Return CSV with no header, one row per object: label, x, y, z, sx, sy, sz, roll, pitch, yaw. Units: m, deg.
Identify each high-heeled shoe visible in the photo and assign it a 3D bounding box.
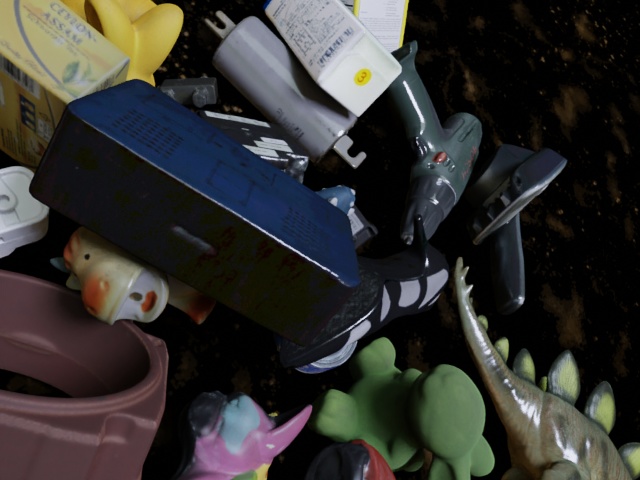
high-heeled shoe,0.053,0.076,0.564,0.086,0.145,0.249,29,55,36

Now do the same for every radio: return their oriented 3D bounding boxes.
radio,-0.081,-0.027,0.420,0.229,0.073,0.131,33,23,-14

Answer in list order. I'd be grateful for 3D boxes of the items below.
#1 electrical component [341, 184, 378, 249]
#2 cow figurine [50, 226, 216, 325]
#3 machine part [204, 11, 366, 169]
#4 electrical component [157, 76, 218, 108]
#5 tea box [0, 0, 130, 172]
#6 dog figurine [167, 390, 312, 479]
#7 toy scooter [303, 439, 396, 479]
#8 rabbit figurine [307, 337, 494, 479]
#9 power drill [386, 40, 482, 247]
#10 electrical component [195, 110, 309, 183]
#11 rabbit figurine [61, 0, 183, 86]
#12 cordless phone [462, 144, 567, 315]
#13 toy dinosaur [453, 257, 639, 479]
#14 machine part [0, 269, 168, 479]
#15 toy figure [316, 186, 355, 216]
electrical component,-0.001,-0.002,0.599,0.119,0.048,0.075,-32,86,-35
cow figurine,-0.134,0.010,0.465,0.127,0.085,0.195,31,23,1
machine part,-0.041,-0.173,0.629,0.243,0.079,0.079,45,57,-6
electrical component,-0.144,-0.161,0.583,0.063,0.021,0.094,-3,29,-5
tea box,-0.229,-0.117,0.454,0.098,0.169,0.068,40,59,-10
dog figurine,-0.072,0.234,0.433,0.191,0.108,0.219,47,54,-3
toy scooter,0.037,0.265,0.432,0.135,0.075,0.184,40,47,-28
rabbit figurine,0.087,0.175,0.499,0.121,0.170,0.159,-33,87,-33
power drill,0.120,-0.131,0.675,0.207,0.086,0.232,52,52,-12
electrical component,-0.079,-0.082,0.546,0.115,0.058,0.134,5,28,-23
rabbit figurine,-0.198,-0.194,0.529,0.122,0.162,0.173,-9,92,-42
cordless phone,0.243,-0.011,0.664,0.089,0.146,0.184,12,59,-12
toy dinosaur,0.270,0.238,0.614,0.471,0.105,0.198,53,49,-10
machine part,-0.209,0.092,0.357,0.201,0.202,0.087,24,97,-17
toy figure,-0.023,0.005,0.539,0.058,0.064,0.154,35,92,-4
